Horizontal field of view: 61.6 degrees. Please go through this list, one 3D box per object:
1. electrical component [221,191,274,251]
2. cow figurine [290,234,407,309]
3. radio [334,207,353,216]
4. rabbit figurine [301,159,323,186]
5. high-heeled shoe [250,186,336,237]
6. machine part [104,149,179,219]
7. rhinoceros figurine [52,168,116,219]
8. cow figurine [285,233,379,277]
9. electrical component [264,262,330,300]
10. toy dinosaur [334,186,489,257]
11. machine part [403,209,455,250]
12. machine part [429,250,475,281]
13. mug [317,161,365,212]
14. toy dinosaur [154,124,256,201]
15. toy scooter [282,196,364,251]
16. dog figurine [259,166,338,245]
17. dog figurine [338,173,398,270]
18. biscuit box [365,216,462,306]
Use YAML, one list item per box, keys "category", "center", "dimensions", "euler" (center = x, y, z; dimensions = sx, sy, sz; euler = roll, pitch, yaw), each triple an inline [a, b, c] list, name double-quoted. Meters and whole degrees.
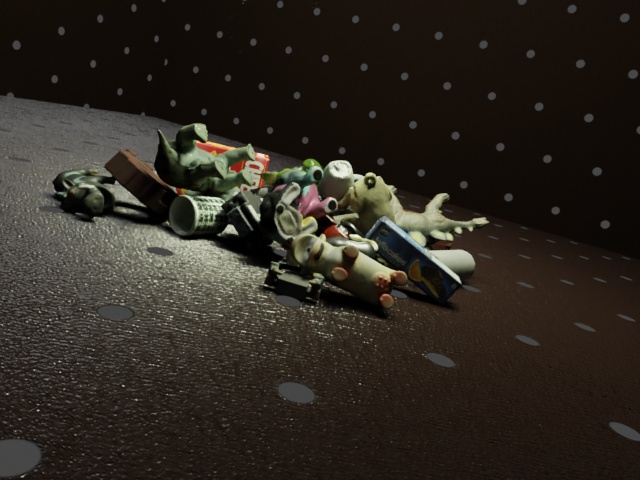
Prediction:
- category: "electrical component"
  center: [-0.138, -0.040, 1.092]
  dimensions: [0.115, 0.058, 0.134]
  euler: [56, 14, 6]
- category: "cow figurine"
  center: [0.039, 0.046, 0.932]
  dimensions: [0.195, 0.085, 0.127]
  euler: [27, -10, -10]
- category: "radio"
  center: [0.127, -0.046, 1.507]
  dimensions: [0.131, 0.073, 0.230]
  euler: [8, 14, -29]
- category: "rabbit figurine"
  center: [-0.026, -0.148, 1.555]
  dimensions: [0.121, 0.170, 0.159]
  euler: [21, 14, 21]
- category: "high-heeled shoe"
  center: [-0.072, -0.043, 1.237]
  dimensions: [0.249, 0.145, 0.086]
  euler: [4, -12, 21]
- category: "machine part"
  center: [-0.363, -0.116, 1.122]
  dimensions: [0.179, 0.056, 0.179]
  euler: [43, -2, 1]
- category: "rhinoceros figurine"
  center: [-0.463, -0.096, 1.053]
  dimensions: [0.112, 0.073, 0.191]
  euler: [4, 16, -44]
- category: "cow figurine"
  center: [0.022, 0.027, 1.021]
  dimensions: [0.167, 0.098, 0.068]
  euler: [15, 19, 0]
- category: "electrical component"
  center: [-0.038, 0.068, 0.888]
  dimensions: [0.102, 0.045, 0.078]
  euler: [18, 14, 14]
- category: "toy dinosaur"
  center: [0.172, -0.035, 1.296]
  dimensions: [0.472, 0.104, 0.199]
  euler: [1, 42, 2]
- category: "machine part"
  center: [0.278, -0.029, 1.583]
  dimensions: [0.201, 0.087, 0.201]
  euler: [9, 13, -28]
- category: "machine part"
  center: [0.278, 0.061, 1.210]
  dimensions: [0.079, 0.079, 0.243]
  euler: [25, 17, 38]
- category: "mug"
  center: [0.049, -0.121, 1.168]
  dimensions: [0.110, 0.081, 0.107]
  euler: [1, -29, -5]
- category: "toy dinosaur"
  center: [-0.262, -0.145, 1.118]
  dimensions: [0.192, 0.131, 0.404]
  euler: [-19, -20, 22]
- category: "toy scooter"
  center: [-0.002, -0.003, 1.121]
  dimensions: [0.184, 0.135, 0.075]
  euler: [43, -6, 29]
- category: "dog figurine"
  center: [-0.073, -0.081, 1.088]
  dimensions: [0.219, 0.191, 0.108]
  euler: [16, -36, 59]
- category: "dog figurine"
  center: [0.135, -0.027, 1.130]
  dimensions: [0.121, 0.172, 0.191]
  euler: [-28, 56, -10]
- category: "biscuit box"
  center: [0.181, 0.039, 1.058]
  dimensions: [0.203, 0.063, 0.059]
  euler: [39, 14, -1]
